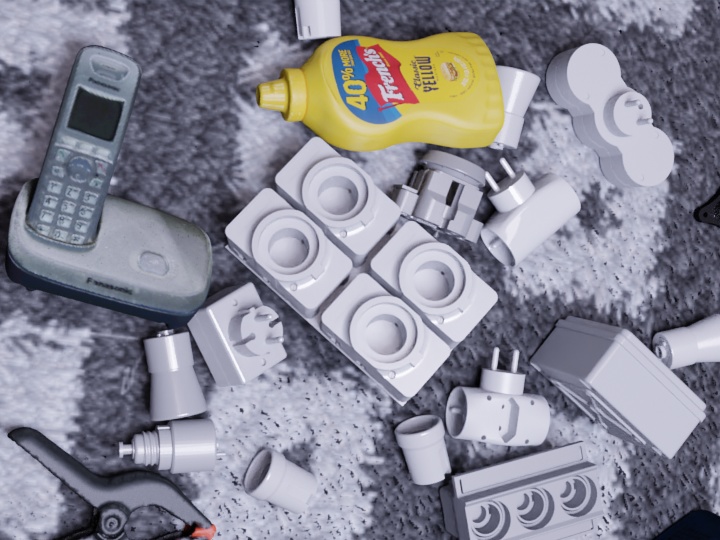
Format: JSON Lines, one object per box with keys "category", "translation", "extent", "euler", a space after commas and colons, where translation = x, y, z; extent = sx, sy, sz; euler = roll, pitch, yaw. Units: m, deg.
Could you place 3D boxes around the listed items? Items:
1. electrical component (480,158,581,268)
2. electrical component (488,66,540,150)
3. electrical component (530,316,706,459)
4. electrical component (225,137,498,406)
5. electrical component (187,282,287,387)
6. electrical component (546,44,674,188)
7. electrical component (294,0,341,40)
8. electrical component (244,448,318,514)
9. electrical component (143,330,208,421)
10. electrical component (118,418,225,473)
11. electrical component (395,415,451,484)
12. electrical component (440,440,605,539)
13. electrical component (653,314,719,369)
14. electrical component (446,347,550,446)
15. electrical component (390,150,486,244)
{"category": "electrical component", "translation": [0.133, -0.056, 0.904], "extent": [0.077, 0.044, 0.079], "euler": [-40, 104, -13]}
{"category": "electrical component", "translation": [0.122, -0.133, 0.900], "extent": [0.044, 0.044, 0.065], "euler": [13, 93, -19]}
{"category": "electrical component", "translation": [0.215, 0.097, 0.905], "extent": [0.109, 0.109, 0.056], "euler": [42, 82, -16]}
{"category": "electrical component", "translation": [0.000, 0.000, 0.820], "extent": [0.186, 0.060, 0.105], "euler": [41, 79, 5]}
{"category": "electrical component", "translation": [-0.084, 0.047, 0.811], "extent": [0.047, 0.077, 0.065], "euler": [-32, 103, -38]}
{"category": "electrical component", "translation": [0.222, -0.131, 0.916], "extent": [0.052, 0.074, 0.138], "euler": [-41, 104, -13]}
{"category": "electrical component", "translation": [-0.033, -0.206, 0.845], "extent": [0.040, 0.040, 0.046], "euler": [-7, 100, -18]}
{"category": "electrical component", "translation": [-0.062, 0.168, 0.850], "extent": [0.046, 0.040, 0.040], "euler": [32, 82, -24]}
{"category": "electrical component", "translation": [-0.143, 0.078, 0.818], "extent": [0.044, 0.044, 0.065], "euler": [-9, 90, -18]}
{"category": "electrical component", "translation": [-0.144, 0.135, 0.819], "extent": [0.078, 0.040, 0.040], "euler": [0, 92, -18]}
{"category": "electrical component", "translation": [0.053, 0.148, 0.888], "extent": [0.040, 0.040, 0.046], "euler": [-20, 104, -17]}
{"category": "electrical component", "translation": [0.134, 0.193, 0.904], "extent": [0.121, 0.063, 0.078], "euler": [-12, 96, -18]}
{"category": "electrical component", "translation": [0.298, 0.067, 0.968], "extent": [0.065, 0.044, 0.044], "euler": [-12, 96, -13]}
{"category": "electrical component", "translation": [0.118, 0.105, 0.906], "extent": [0.077, 0.043, 0.079], "euler": [8, 89, -19]}
{"category": "electrical component", "translation": [0.068, -0.062, 0.876], "extent": [0.078, 0.058, 0.057], "euler": [22, 88, -18]}
